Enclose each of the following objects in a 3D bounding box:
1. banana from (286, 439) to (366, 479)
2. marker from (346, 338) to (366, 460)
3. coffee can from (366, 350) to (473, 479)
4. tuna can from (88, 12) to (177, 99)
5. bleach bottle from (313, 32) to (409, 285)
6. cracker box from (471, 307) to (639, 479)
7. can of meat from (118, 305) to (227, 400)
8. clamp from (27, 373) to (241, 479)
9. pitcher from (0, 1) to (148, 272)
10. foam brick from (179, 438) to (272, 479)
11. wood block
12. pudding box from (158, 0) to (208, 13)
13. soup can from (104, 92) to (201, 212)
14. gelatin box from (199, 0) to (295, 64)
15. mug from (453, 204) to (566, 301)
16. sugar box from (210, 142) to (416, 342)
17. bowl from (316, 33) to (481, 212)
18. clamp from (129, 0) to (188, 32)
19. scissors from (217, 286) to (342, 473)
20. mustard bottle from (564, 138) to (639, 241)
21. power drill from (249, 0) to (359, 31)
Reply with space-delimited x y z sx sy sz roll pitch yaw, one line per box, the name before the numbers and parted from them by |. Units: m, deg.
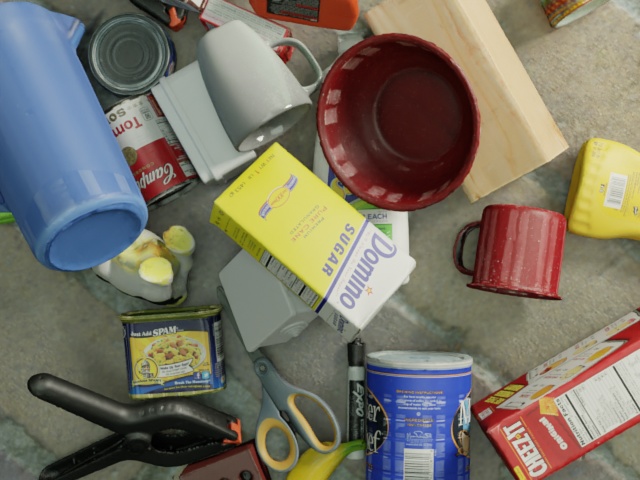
banana | -0.014 0.282 1.060 0.070 0.037 0.198 17 93 31
marker | 0.036 0.159 1.074 0.020 0.020 0.121 1 90 2
coffee can | 0.095 0.181 1.029 0.103 0.103 0.140 1 90 2
tuna can | -0.190 -0.185 1.077 0.086 0.034 0.086 0 90 3
bleach bottle | 0.032 -0.078 1.054 0.102 0.068 0.251 -4 88 3
cracker box | 0.254 0.140 0.992 0.214 0.164 0.072 -32 87 2
can of meat | -0.145 0.111 1.063 0.102 0.057 0.084 -5 92 5
clamp | -0.185 0.196 1.055 0.209 0.036 0.165 6 133 -13
pitcher | -0.264 -0.088 0.991 0.149 0.144 0.243 -52 58 37
foam brick | -0.092 0.240 1.063 0.078 0.051 0.053 -22 89 2
wood block | 0.141 -0.151 1.022 0.090 0.090 0.206 -30 89 27
pudding box | -0.146 -0.275 1.018 0.114 0.039 0.090 24 88 22
soup can | -0.172 -0.087 1.059 0.068 0.068 0.102 -29 88 2
gelatin box | -0.070 -0.206 1.051 0.089 0.073 0.030 24 90 2
mug | 0.184 0.011 1.040 0.117 0.093 0.081 5 84 39
sugar box | -0.006 0.001 0.982 0.176 0.048 0.093 39 64 7
bowl | 0.079 -0.110 0.977 0.162 0.055 0.162 9 109 27
clamp | -0.165 -0.299 1.074 0.120 0.039 0.171 -29 92 7
scissors | -0.063 0.147 1.065 0.202 0.016 0.096 43 99 18
mustard bottle | 0.342 -0.034 1.040 0.191 0.058 0.096 13 90 3
power drill | 0.014 -0.292 1.025 0.184 0.057 0.187 9 63 4
